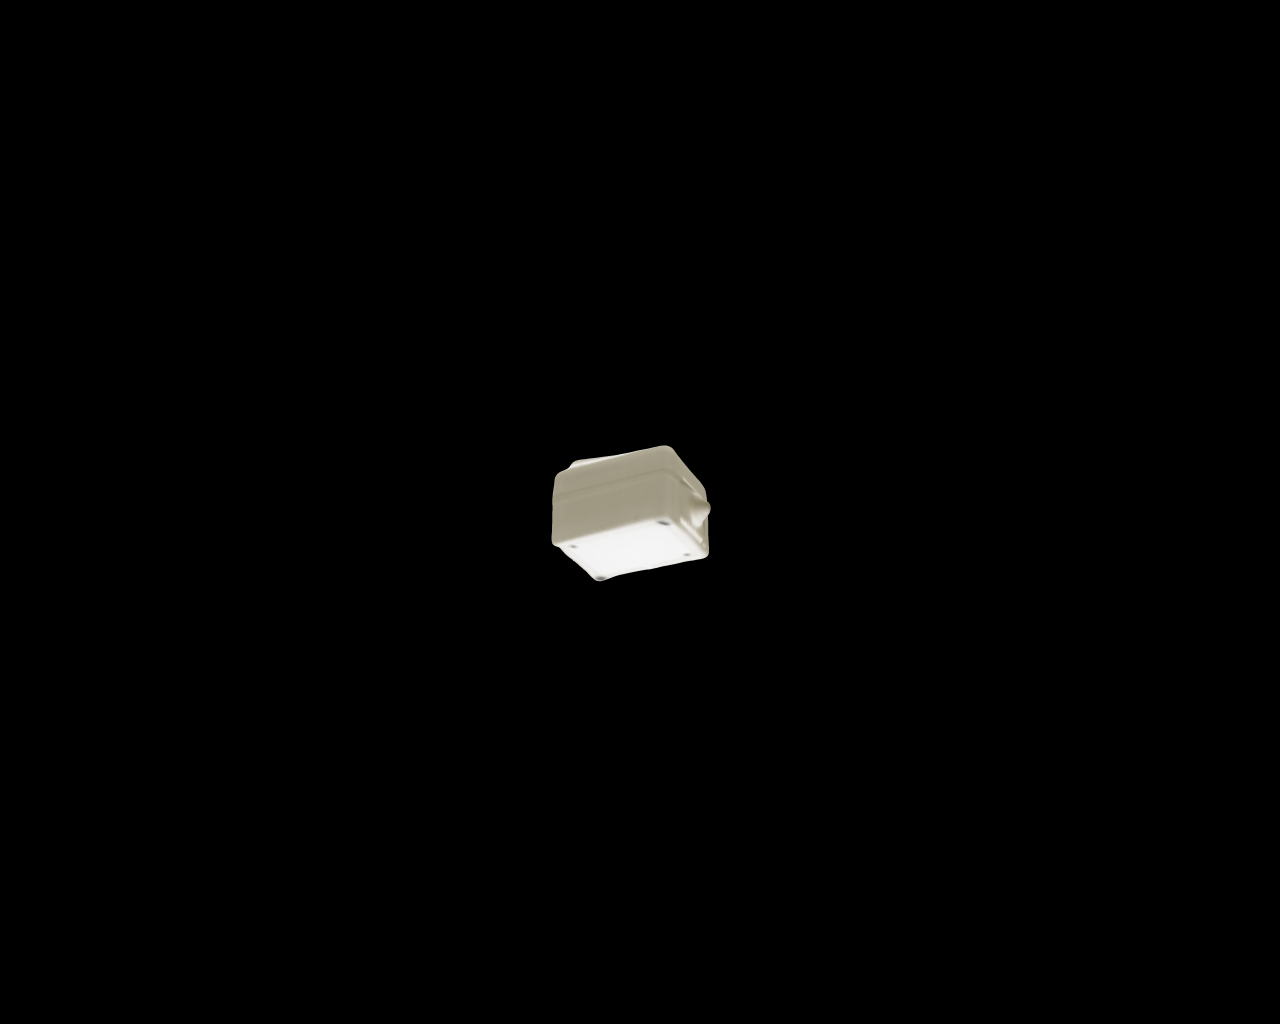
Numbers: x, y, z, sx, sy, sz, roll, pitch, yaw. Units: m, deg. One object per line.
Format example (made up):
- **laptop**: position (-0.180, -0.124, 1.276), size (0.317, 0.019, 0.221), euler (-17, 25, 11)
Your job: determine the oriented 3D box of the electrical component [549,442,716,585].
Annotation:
- **electrical component**: position (0.001, -0.003, 0.650), size (0.096, 0.061, 0.061), euler (-13, -32, 22)
